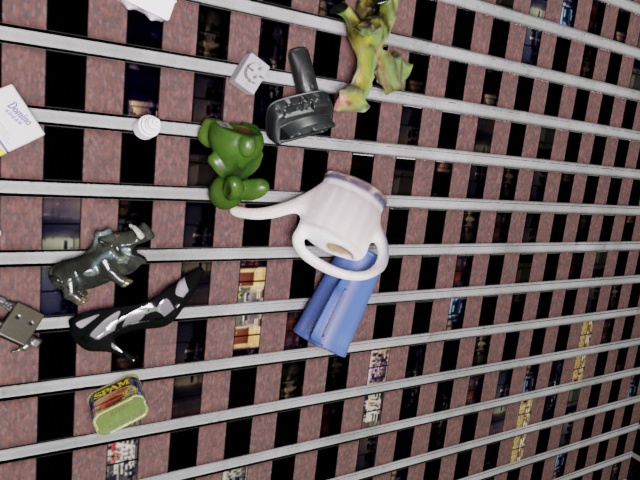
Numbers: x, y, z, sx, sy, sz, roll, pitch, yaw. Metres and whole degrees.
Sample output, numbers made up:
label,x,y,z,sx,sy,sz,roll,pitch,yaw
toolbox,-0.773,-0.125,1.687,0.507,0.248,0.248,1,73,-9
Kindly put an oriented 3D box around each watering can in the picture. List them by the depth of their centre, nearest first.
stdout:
label,x,y,z,sx,sy,sz,roll,pitch,yaw
watering can,0.003,-0.055,1.100,0.347,0.102,0.228,28,66,-4

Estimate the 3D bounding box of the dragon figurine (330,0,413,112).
label,x,y,z,sx,sy,sz,roll,pitch,yaw
dragon figurine,0.142,-0.440,1.130,0.416,0.123,0.238,-55,140,-22
